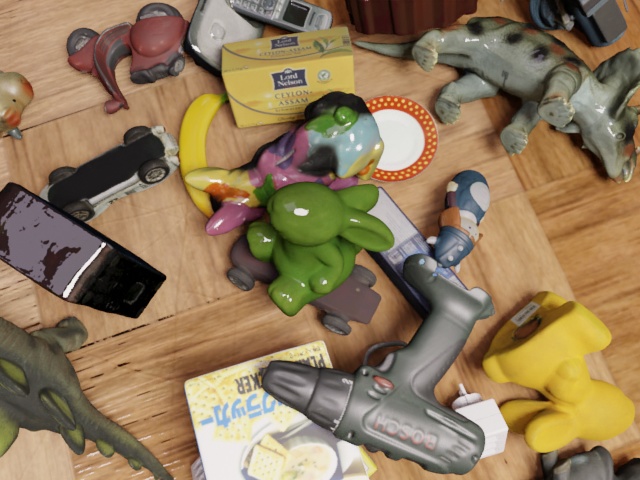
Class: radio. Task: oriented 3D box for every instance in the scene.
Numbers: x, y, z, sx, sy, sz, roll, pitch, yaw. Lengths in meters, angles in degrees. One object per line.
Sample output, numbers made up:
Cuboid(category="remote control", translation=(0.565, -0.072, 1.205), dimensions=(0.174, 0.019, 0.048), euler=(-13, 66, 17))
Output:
Cuboid(category="radio", translation=(-0.270, 0.024, 0.614), dimensions=(0.131, 0.229, 0.073), euler=(32, 80, 5))

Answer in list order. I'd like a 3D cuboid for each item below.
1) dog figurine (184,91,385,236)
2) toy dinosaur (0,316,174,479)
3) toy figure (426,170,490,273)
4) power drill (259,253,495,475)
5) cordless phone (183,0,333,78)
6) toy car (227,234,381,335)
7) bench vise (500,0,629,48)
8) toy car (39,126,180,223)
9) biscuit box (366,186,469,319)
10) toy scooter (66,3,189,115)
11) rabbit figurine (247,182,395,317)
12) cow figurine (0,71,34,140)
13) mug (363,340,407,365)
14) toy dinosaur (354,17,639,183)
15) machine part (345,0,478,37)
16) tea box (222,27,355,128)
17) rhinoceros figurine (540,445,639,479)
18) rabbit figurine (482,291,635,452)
Cuboid(category="dog figurine", translation=(-0.050, -0.085, 0.663), dimensions=(0.219, 0.191, 0.108), euler=(-23, 82, -19))
Cuboid(category="toy dinosaur", translation=(-0.337, 0.152, 0.600), dimensions=(0.471, 0.199, 0.105), euler=(39, 91, -22))
Cuboid(category="toy figure", translation=(0.174, -0.027, 0.664), dimensions=(0.064, 0.057, 0.154), euler=(24, 48, 3))
Cuboid(category="power drill", translation=(0.080, 0.117, 0.562), dimensions=(0.232, 0.086, 0.207), euler=(30, 63, 4))
Cuboid(category="cordless phone", translation=(-0.084, -0.289, 0.761), dimensions=(0.184, 0.088, 0.146), euler=(17, 77, 3))
Cuboid(category="toy car", translation=(-0.022, 0.050, 0.685), dimensions=(0.202, 0.053, 0.089), euler=(24, 65, 11))
Cuboid(category="bench vise", translation=(0.314, -0.360, 0.720), dimensions=(0.129, 0.223, 0.241), euler=(-52, 43, 31))
Cuboid(category="toy car", translation=(-0.283, -0.085, 0.727), dimensions=(0.202, 0.056, 0.073), euler=(-28, 72, -1))
Cuboid(category="biscuit box", translation=(0.115, 0.031, 0.678), dimensions=(0.059, 0.062, 0.203), euler=(-36, 77, -7))
Cuboid(category="toy scooter", translation=(-0.265, -0.250, 0.762), dimensions=(0.184, 0.075, 0.135), euler=(-15, 75, 2))
Cuboid(category="rabbit figurine", translation=(-0.001, -0.002, 0.587), dimensions=(0.159, 0.170, 0.121), euler=(-13, 66, -3))
Cuboid(category="cow figurine", translation=(-0.501, -0.183, 0.751), dimensions=(0.195, 0.085, 0.127), euler=(-23, 70, -6))
Cuboid(category="mug", translation=(0.076, 0.176, 0.636), dimensions=(0.107, 0.080, 0.109), euler=(-10, 69, 5))
Cuboid(category="toy dinosaur", translation=(0.257, -0.229, 0.716), dimensions=(0.405, 0.131, 0.192), euler=(39, 61, 19))
Cuboid(category="machine part", translation=(0.124, -0.329, 0.730), dimensions=(0.179, 0.055, 0.179), euler=(-8, 37, 6))
Cuboid(category="tea box", translation=(-0.039, -0.217, 0.724), dimensions=(0.170, 0.098, 0.068), euler=(-8, 56, 3))
Cuboid(category="rhinoceros figurine", translation=(0.286, 0.294, 0.597), dimensions=(0.190, 0.073, 0.112), euler=(-29, 75, -5))
Cuboid(category="rabbit figurine", translation=(0.281, 0.167, 0.613), dimensions=(0.173, 0.122, 0.162), euler=(45, 84, -7))
